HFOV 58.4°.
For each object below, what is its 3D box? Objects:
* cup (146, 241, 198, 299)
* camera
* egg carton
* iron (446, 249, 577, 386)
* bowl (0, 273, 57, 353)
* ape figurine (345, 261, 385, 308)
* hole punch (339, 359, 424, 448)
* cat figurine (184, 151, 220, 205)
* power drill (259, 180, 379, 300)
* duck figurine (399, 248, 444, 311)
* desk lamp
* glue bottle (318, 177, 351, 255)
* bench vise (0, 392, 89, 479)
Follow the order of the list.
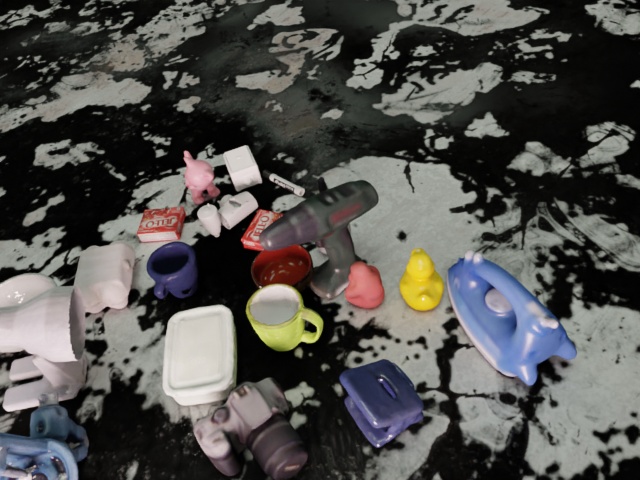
[{"bbox_3d":[-0.266,0.075,1.058,0.091,0.095,0.118,2,49,13],"label":"cup"},{"bbox_3d":[-0.093,0.286,0.831,0.143,0.101,0.136,-33,51,-18],"label":"camera"},{"bbox_3d":[-0.414,0.070,1.109,0.107,0.069,0.150,-12,47,1],"label":"egg carton"},{"bbox_3d":[0.281,0.091,0.903,0.119,0.142,0.257,-28,49,-13],"label":"iron"},{"bbox_3d":[-0.551,0.147,1.064,0.167,0.075,0.167,-6,48,6],"label":"bowl"},{"bbox_3d":[0.075,0.071,0.996,0.078,0.092,0.076,-29,50,-15],"label":"ape figurine"},{"bbox_3d":[0.092,0.230,0.851,0.101,0.091,0.108,-29,50,-15],"label":"hole punch"},{"bbox_3d":[-0.265,-0.145,1.240,0.067,0.118,0.127,-25,49,-11],"label":"cat figurine"},{"bbox_3d":[0.009,0.004,0.990,0.230,0.209,0.075,-37,52,-21],"label":"power drill"},{"bbox_3d":[0.174,0.062,0.988,0.077,0.086,0.104,-6,48,6],"label":"duck figurine"},{"bbox_3d":[-0.457,0.174,0.927,0.203,0.214,0.117,-13,47,-1],"label":"desk lamp"},{"bbox_3d":[0.016,-0.051,1.062,0.037,0.173,0.078,30,60,32],"label":"glue bottle"},{"bbox_3d":[-0.413,0.303,0.798,0.121,0.220,0.206,-28,49,-14],"label":"bench vise"}]
